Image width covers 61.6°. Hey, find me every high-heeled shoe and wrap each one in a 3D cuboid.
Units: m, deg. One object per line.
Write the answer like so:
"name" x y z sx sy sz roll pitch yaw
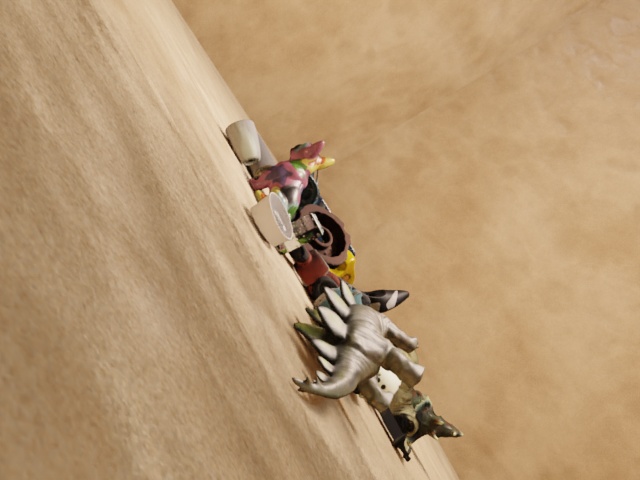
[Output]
"high-heeled shoe" 0.104 0.113 1.350 0.086 0.249 0.145 -147 -135 -68

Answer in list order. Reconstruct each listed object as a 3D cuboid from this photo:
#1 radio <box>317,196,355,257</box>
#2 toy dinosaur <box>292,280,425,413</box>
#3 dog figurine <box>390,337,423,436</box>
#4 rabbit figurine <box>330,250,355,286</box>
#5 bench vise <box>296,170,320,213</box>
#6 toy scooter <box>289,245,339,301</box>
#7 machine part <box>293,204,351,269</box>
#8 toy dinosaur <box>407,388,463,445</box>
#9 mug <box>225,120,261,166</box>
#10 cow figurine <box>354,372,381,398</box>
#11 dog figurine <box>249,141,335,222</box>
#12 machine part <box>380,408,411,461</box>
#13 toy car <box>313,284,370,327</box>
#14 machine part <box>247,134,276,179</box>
"radio" -0.001 -0.013 1.708 0.229 0.131 0.073 58 -18 1
"toy dinosaur" 0.055 0.168 0.837 0.198 0.105 0.471 40 10 2
"dog figurine" 0.201 0.343 1.254 0.190 0.172 0.121 52 14 -1
"rabbit figurine" 0.019 0.072 1.508 0.173 0.122 0.162 38 -13 34
"bench vise" -0.072 -0.113 1.519 0.129 0.223 0.241 28 38 5
"toy scooter" -0.013 0.076 1.244 0.184 0.075 0.135 56 -1 0
"machine part" -0.003 -0.004 1.381 0.179 0.056 0.179 20 51 -27
"toy dinosaur" 0.216 0.402 1.495 0.405 0.131 0.192 54 0 21
"mug" -0.200 -0.253 1.450 0.109 0.081 0.107 67 4 -78
"cow figurine" 0.083 0.254 1.047 0.098 0.068 0.167 65 7 14
"dog figurine" -0.059 -0.151 1.349 0.108 0.219 0.192 52 7 -47
"machine part" 0.157 0.400 1.153 0.139 0.039 0.084 62 11 12
"toy car" 0.040 0.151 1.098 0.103 0.109 0.161 40 -18 35
"machine part" -0.178 -0.233 1.548 0.243 0.079 0.079 61 3 41
